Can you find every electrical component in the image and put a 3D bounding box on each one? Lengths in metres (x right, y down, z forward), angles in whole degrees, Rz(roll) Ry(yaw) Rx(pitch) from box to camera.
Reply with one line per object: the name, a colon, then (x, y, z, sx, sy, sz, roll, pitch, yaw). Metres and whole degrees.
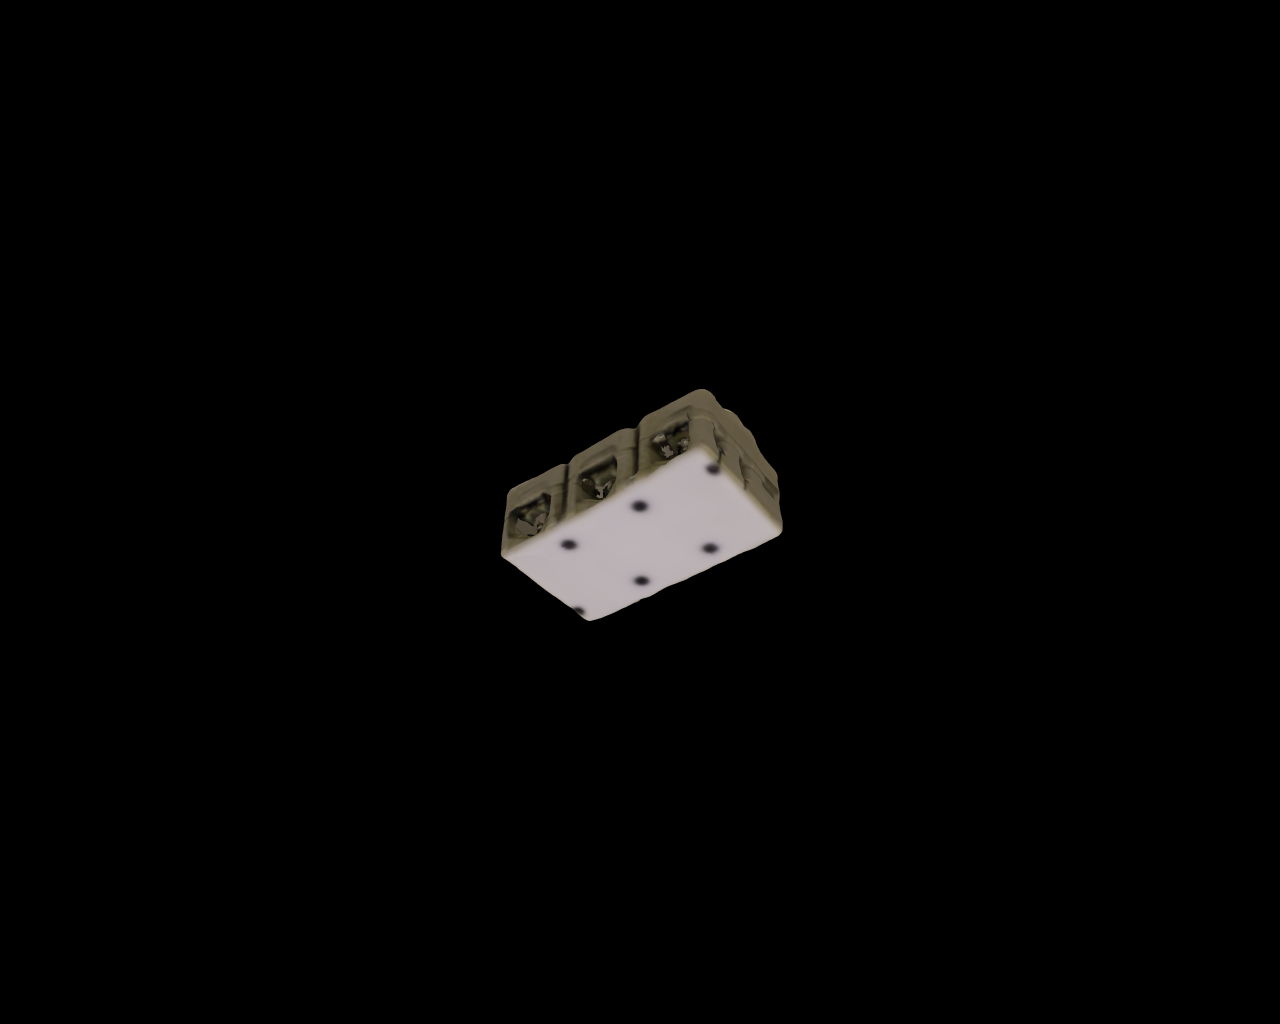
electrical component: (0.001, -0.003, 0.650, 0.150, 0.062, 0.089, -26, -49, 25)
